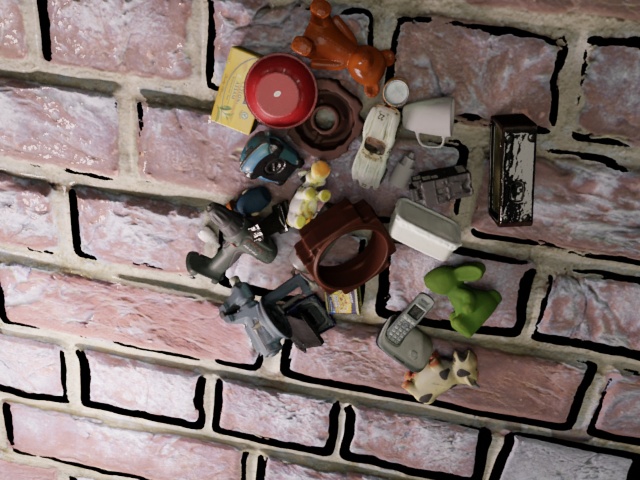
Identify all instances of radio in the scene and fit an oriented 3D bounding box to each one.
[{"bbox_3d":[0.408,-0.145,1.146,0.073,0.131,0.229,-4,111,8],"label":"radio"}]

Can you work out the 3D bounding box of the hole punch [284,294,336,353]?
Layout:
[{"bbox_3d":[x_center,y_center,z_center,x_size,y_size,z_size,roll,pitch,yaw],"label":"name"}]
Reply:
[{"bbox_3d":[-0.034,0.211,1.385,0.116,0.092,0.142,-21,112,45],"label":"hole punch"}]

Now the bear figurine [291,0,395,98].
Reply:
[{"bbox_3d":[0.054,-0.386,1.109,0.196,0.132,0.120,31,98,3],"label":"bear figurine"}]

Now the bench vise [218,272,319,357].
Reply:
[{"bbox_3d":[-0.115,0.150,1.292,0.241,0.128,0.224,-35,60,9],"label":"bench vise"}]

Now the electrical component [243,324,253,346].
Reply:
[{"bbox_3d":[-0.161,0.235,1.385,0.048,0.119,0.074,-16,110,14],"label":"electrical component"}]

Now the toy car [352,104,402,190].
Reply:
[{"bbox_3d":[0.123,-0.201,1.186,0.074,0.056,0.201,25,126,15],"label":"toy car"}]

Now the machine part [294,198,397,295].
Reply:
[{"bbox_3d":[0.061,0.020,1.229,0.201,0.087,0.200,-33,135,4],"label":"machine part"}]

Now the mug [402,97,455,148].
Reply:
[{"bbox_3d":[0.233,-0.255,1.163,0.107,0.081,0.109,8,118,19],"label":"mug"}]

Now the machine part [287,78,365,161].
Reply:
[{"bbox_3d":[0.012,-0.270,1.198,0.179,0.056,0.179,3,113,7],"label":"machine part"}]

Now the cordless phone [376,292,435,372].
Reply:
[{"bbox_3d":[0.243,0.224,1.342,0.146,0.089,0.184,36,108,-6],"label":"cordless phone"}]

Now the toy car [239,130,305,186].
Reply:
[{"bbox_3d":[-0.115,-0.195,1.215,0.109,0.161,0.103,-42,60,25],"label":"toy car"}]

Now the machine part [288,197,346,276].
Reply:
[{"bbox_3d":[-0.003,-0.004,1.292,0.079,0.079,0.243,33,113,-5],"label":"machine part"}]

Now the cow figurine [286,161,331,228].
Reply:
[{"bbox_3d":[-0.027,-0.104,1.247,0.068,0.098,0.167,16,94,-30],"label":"cow figurine"}]

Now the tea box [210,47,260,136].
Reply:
[{"bbox_3d":[-0.169,-0.331,1.194,0.098,0.068,0.169,20,112,0],"label":"tea box"}]

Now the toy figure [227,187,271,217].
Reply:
[{"bbox_3d":[-0.190,-0.075,1.302,0.154,0.064,0.057,-27,143,22],"label":"toy figure"}]

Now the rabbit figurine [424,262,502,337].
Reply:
[{"bbox_3d":[0.332,0.122,1.274,0.170,0.121,0.159,41,108,8],"label":"rabbit figurine"}]

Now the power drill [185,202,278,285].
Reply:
[{"bbox_3d":[-0.233,0.012,1.298,0.207,0.086,0.232,-39,132,24],"label":"power drill"}]

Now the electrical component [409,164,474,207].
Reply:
[{"bbox_3d":[0.264,-0.121,1.186,0.134,0.115,0.058,-11,105,12],"label":"electrical component"}]

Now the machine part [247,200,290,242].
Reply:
[{"bbox_3d":[-0.112,-0.039,1.266,0.039,0.139,0.084,9,118,34],"label":"machine part"}]

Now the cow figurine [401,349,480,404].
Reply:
[{"bbox_3d":[0.321,0.349,1.377,0.195,0.085,0.127,-42,94,18],"label":"cow figurine"}]
